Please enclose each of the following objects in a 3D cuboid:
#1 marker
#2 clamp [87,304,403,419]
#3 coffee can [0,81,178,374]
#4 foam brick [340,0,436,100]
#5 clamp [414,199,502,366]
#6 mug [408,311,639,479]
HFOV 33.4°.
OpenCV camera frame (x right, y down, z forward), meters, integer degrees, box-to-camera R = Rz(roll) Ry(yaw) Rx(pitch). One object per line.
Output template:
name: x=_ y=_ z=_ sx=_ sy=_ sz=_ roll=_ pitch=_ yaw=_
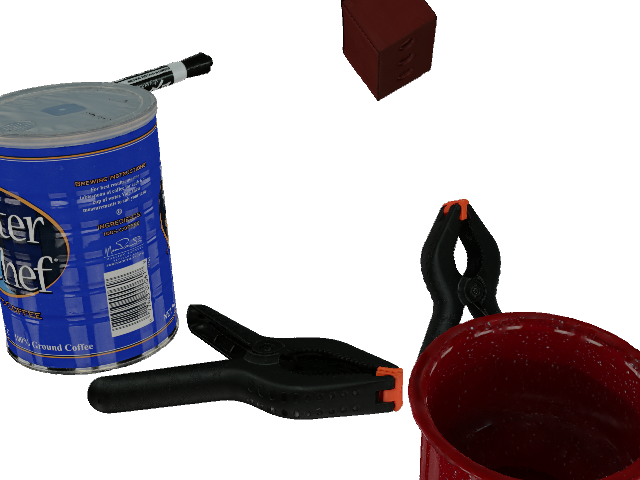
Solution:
marker: x=-0.145 y=-0.136 z=0.908 sx=0.120 sy=0.020 sz=0.020 roll=-24 pitch=12 yaw=-28
clamp: x=-0.041 y=0.089 z=0.776 sx=0.210 sy=0.036 sz=0.164 roll=3 pitch=19 yaw=13
coffee can: x=-0.138 y=-0.009 z=0.610 sx=0.103 sy=0.140 sz=0.103 roll=-2 pitch=24 yaw=1
foam brick: x=0.050 y=-0.153 z=0.798 sx=0.053 sy=0.051 sz=0.078 roll=-31 pitch=-18 yaw=-8
clamp: x=0.120 y=0.052 z=0.941 sx=0.120 sy=0.171 sz=0.039 roll=-14 pitch=0 yaw=-34
mug: x=0.090 y=0.088 z=0.398 sx=0.117 sy=0.081 sz=0.093 roll=5 pitch=36 yaw=9
